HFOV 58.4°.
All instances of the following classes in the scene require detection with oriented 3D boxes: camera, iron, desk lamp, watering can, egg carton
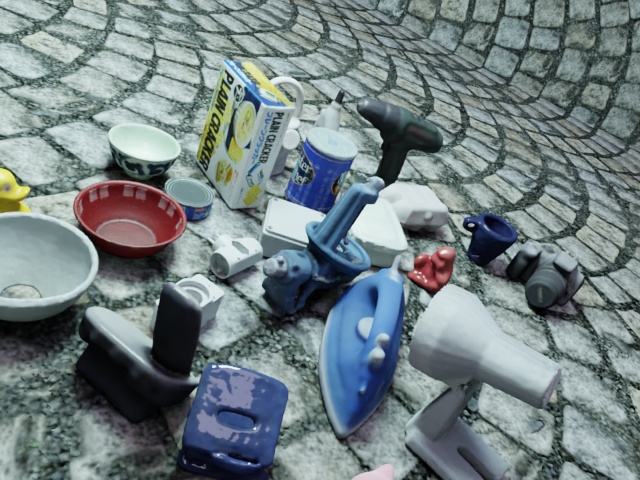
[{"bbox_3d":[0.458,0.071,1.169,0.143,0.101,0.137,38,36,18],"label":"camera"},{"bbox_3d":[0.074,0.135,0.799,0.118,0.141,0.258,23,34,-4],"label":"iron"},{"bbox_3d":[0.193,0.191,0.736,0.202,0.213,0.118,41,37,22],"label":"desk lamp"},{"bbox_3d":[-0.087,-0.230,1.142,0.101,0.194,0.172,-16,52,-45],"label":"watering can"},{"bbox_3d":[0.197,-0.066,1.215,0.151,0.069,0.107,1,41,-32],"label":"egg carton"}]

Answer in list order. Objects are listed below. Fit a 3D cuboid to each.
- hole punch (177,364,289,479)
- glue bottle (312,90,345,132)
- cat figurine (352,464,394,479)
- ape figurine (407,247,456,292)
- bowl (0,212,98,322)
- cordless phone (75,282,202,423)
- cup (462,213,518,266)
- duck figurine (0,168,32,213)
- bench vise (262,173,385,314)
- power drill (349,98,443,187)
[{"bbox_3d":[-0.094,0.206,0.641,0.109,0.091,0.101,18,34,-10],"label":"hole punch"},{"bbox_3d":[0.017,-0.251,1.256,0.037,0.173,0.078,-4,43,-36],"label":"glue bottle"},{"bbox_3d":[0.034,0.288,0.587,0.128,0.117,0.067,-11,48,-42],"label":"cat figurine"},{"bbox_3d":[0.216,0.049,1.051,0.076,0.092,0.077,9,37,-23],"label":"ape figurine"},{"bbox_3d":[-0.363,0.044,0.701,0.168,0.074,0.167,17,35,-12],"label":"bowl"},{"bbox_3d":[-0.193,0.097,0.639,0.147,0.185,0.094,33,35,12],"label":"cordless phone"},{"bbox_3d":[0.336,0.002,1.189,0.118,0.095,0.091,17,34,-12],"label":"cup"},{"bbox_3d":[-0.446,-0.060,0.778,0.105,0.086,0.077,11,36,-20],"label":"duck figurine"},{"bbox_3d":[0.018,0.010,0.862,0.121,0.219,0.208,34,35,13],"label":"bench vise"},{"bbox_3d":[0.144,-0.191,1.225,0.230,0.208,0.075,3,39,-29],"label":"power drill"}]
